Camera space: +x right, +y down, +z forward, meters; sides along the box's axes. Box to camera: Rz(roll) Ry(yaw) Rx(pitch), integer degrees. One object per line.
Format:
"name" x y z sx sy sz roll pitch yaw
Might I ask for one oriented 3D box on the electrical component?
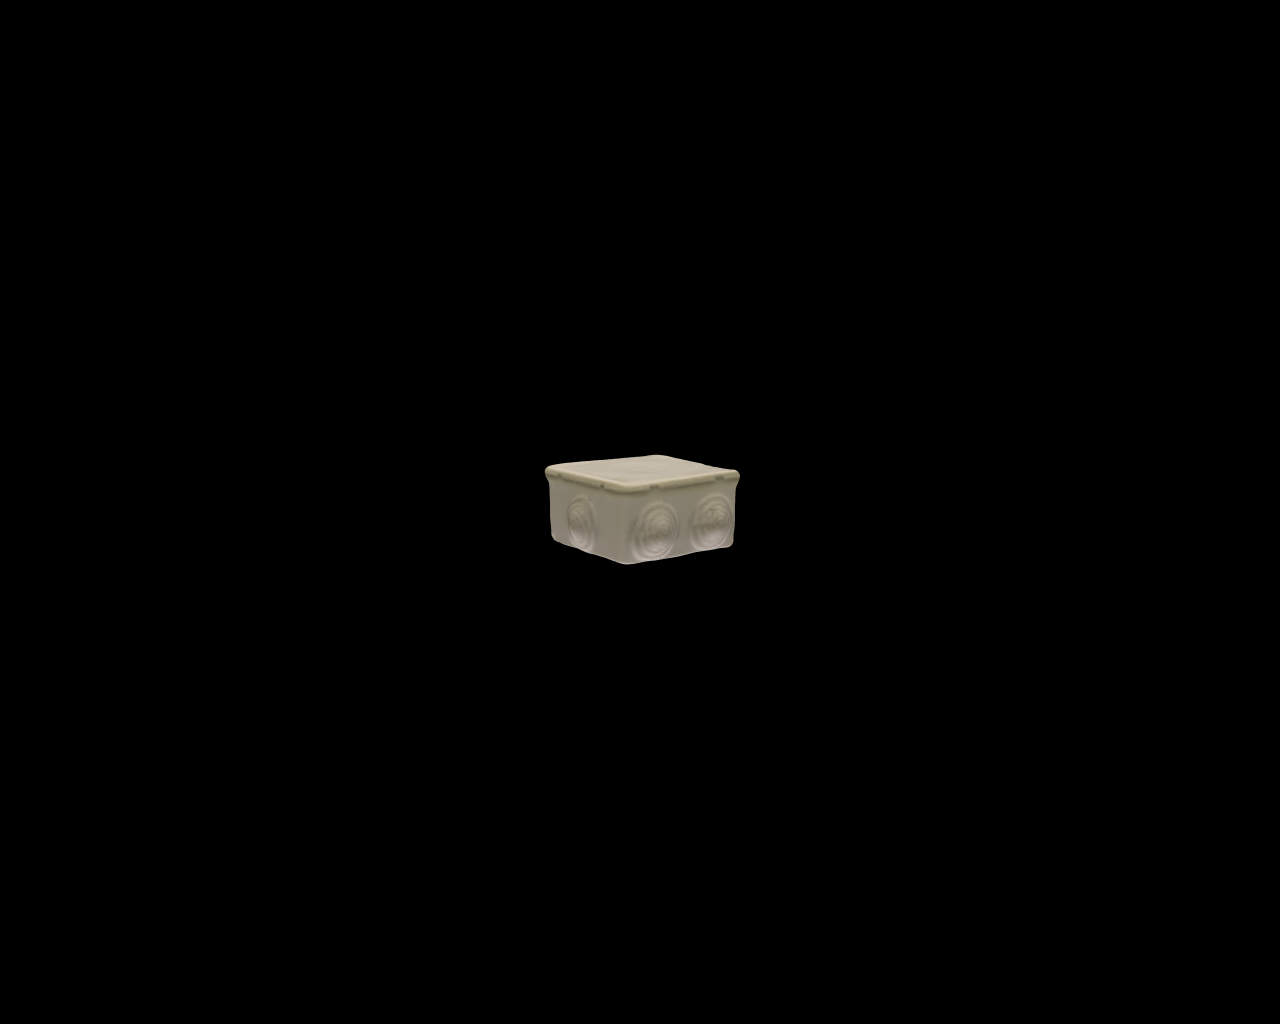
"electrical component" 0.001 -0.003 0.650 0.100 0.048 0.100 -8 14 -35
